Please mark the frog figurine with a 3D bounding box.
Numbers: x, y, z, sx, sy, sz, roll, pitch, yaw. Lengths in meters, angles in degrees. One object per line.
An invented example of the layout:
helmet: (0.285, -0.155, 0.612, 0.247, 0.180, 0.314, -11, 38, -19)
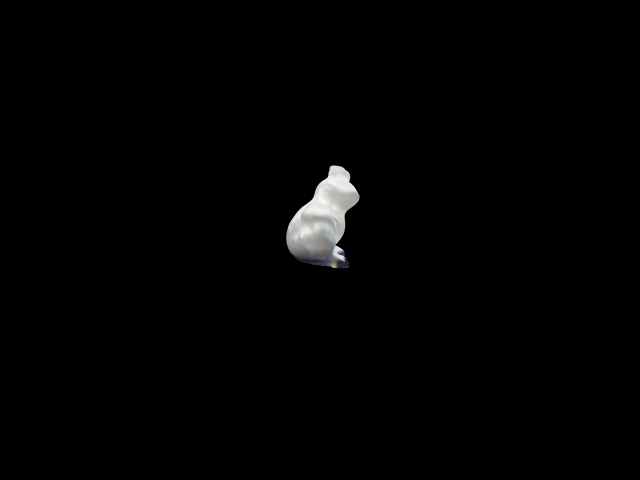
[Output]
frog figurine: (0.003, -0.043, 0.850, 0.122, 0.158, 0.138, 2, 9, 14)
